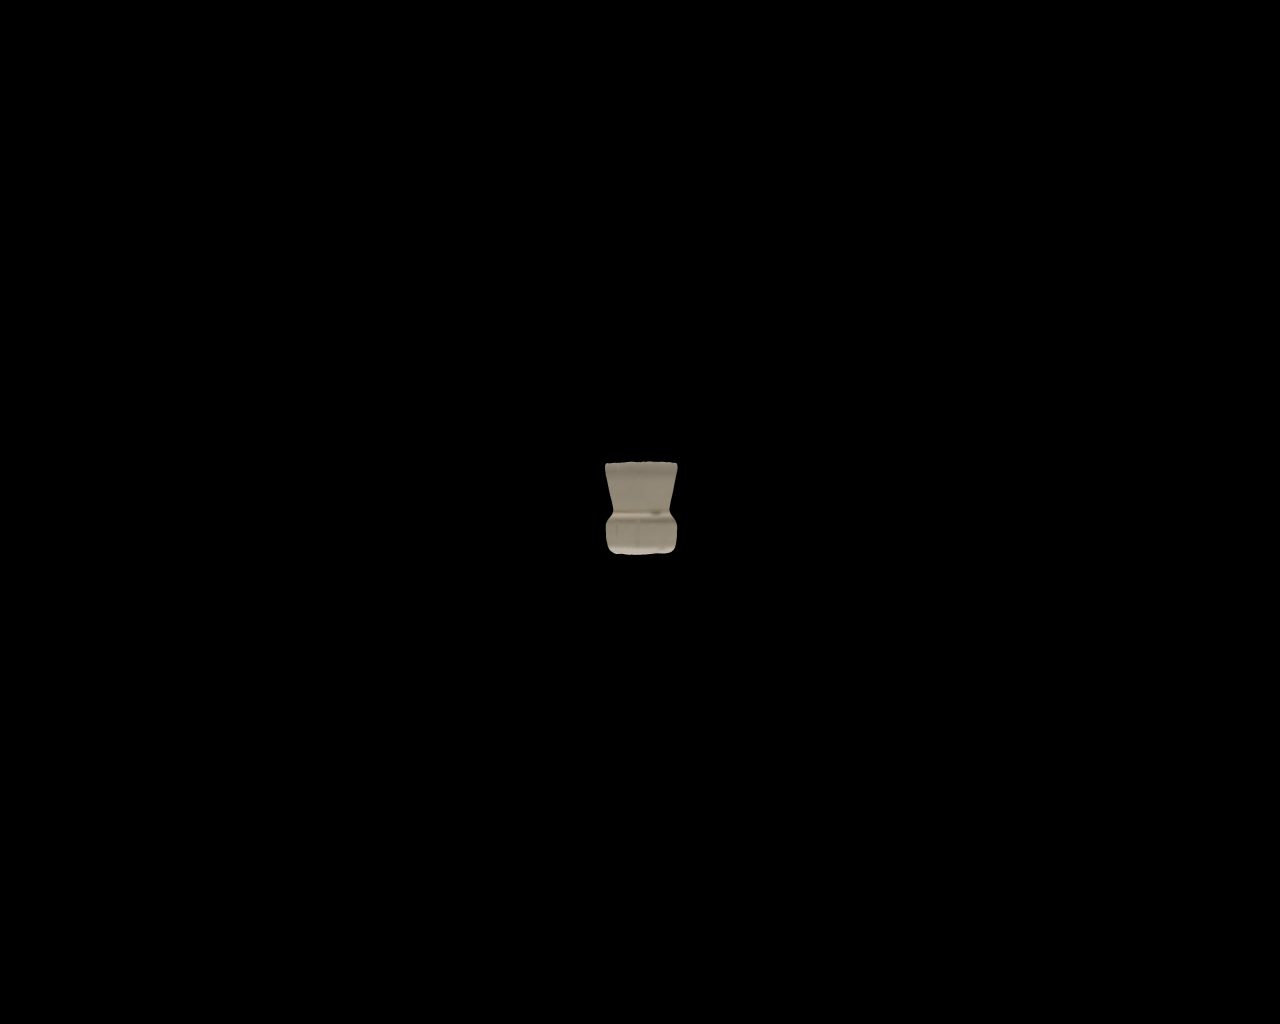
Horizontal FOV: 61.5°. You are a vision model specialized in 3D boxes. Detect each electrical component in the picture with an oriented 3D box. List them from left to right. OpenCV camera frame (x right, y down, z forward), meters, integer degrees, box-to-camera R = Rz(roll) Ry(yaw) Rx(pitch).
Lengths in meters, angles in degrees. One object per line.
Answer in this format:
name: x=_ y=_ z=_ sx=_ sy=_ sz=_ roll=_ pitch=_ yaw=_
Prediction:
electrical component: x=0.001 y=-0.003 z=0.650 sx=0.045 sy=0.055 sz=0.045 roll=0 pitch=0 yaw=0
